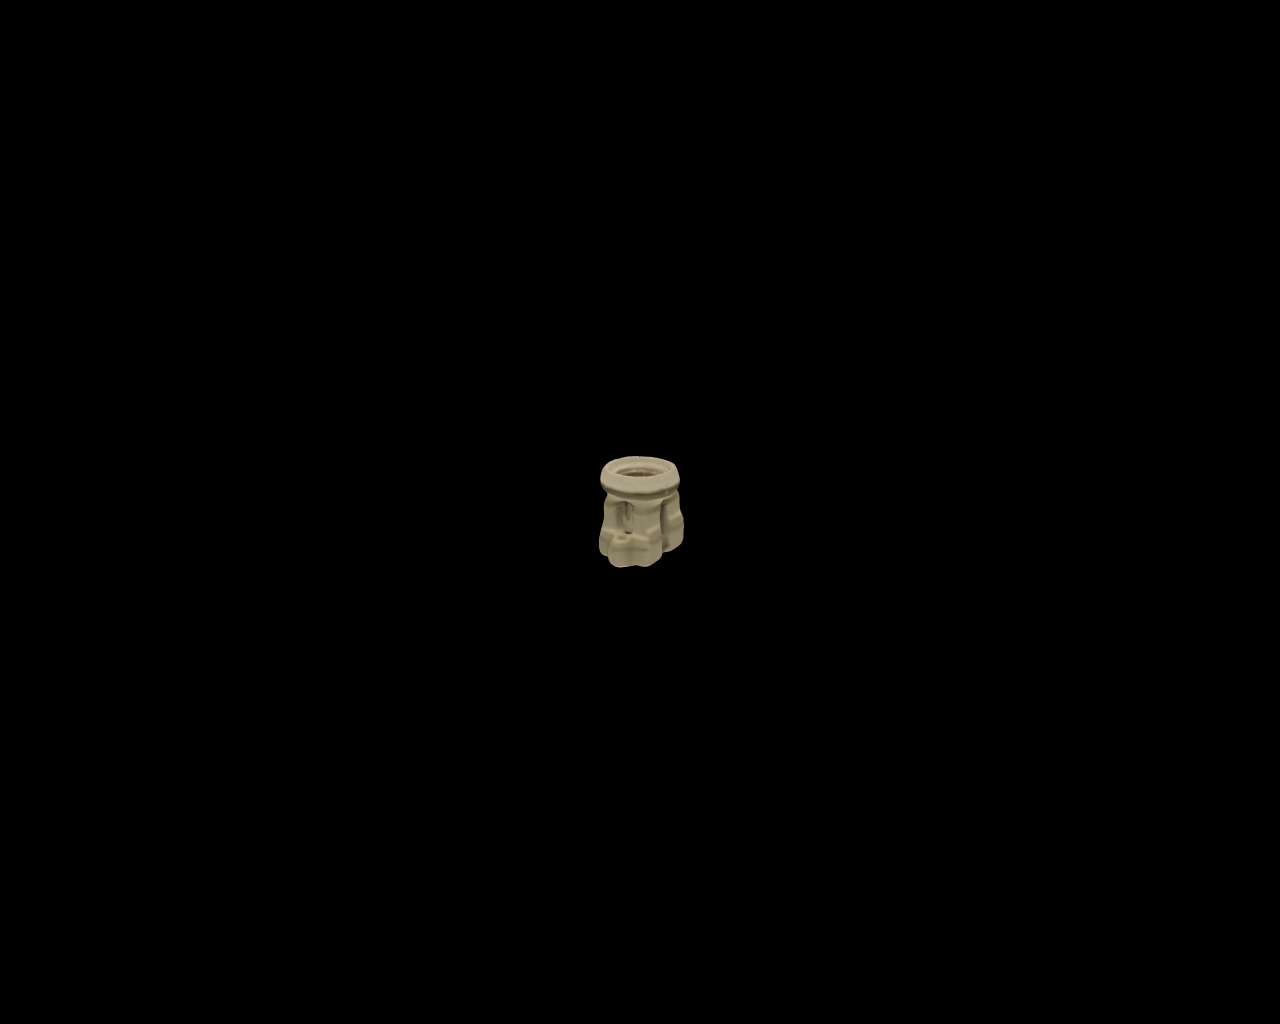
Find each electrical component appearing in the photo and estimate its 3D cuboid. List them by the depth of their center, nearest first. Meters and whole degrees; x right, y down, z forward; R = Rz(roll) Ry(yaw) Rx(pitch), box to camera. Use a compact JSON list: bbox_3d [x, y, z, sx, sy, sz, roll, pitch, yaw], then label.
[{"bbox_3d":[0.001,-0.003,0.650,0.048,0.055,0.066,13,26,29],"label":"electrical component"}]
